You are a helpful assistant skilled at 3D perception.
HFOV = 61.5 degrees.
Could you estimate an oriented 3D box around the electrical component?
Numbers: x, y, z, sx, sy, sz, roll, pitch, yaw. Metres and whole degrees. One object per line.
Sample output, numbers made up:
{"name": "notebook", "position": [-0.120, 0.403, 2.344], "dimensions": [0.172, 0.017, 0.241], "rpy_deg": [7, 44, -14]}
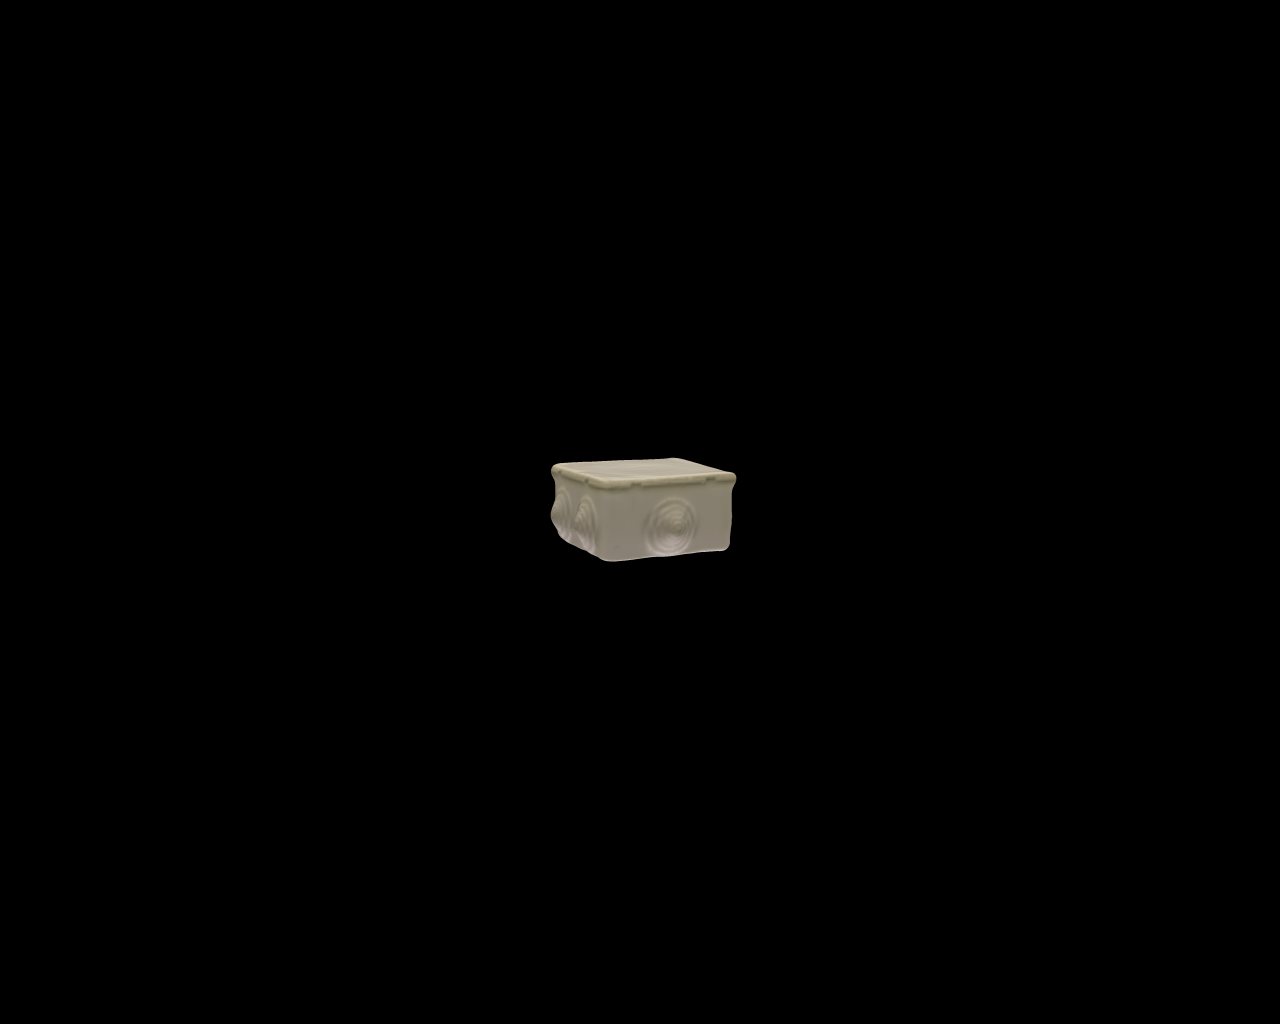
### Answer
{"name": "electrical component", "position": [0.001, -0.003, 0.650], "dimensions": [0.100, 0.048, 0.100], "rpy_deg": [-4, 10, -23]}
